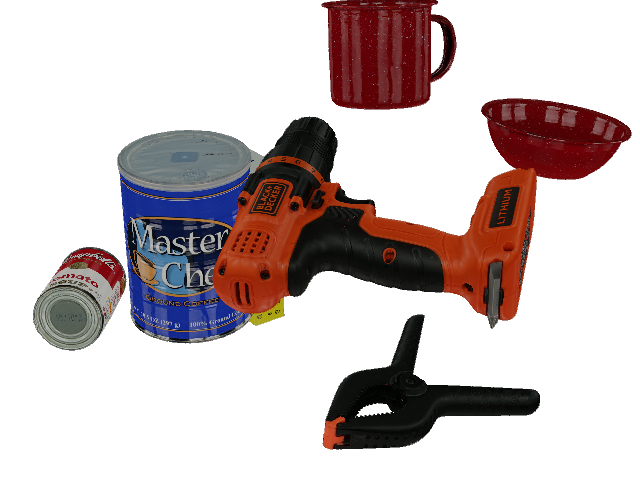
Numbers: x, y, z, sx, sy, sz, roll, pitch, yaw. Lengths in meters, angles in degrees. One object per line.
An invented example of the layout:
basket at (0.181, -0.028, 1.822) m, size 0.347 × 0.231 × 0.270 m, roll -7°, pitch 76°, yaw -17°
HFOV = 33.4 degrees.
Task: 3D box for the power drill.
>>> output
power drill at (0.040, -0.016, 0.684) m, size 0.188 × 0.057 × 0.184 m, roll 5°, pitch 41°, yaw 14°

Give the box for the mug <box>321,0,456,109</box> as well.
mug at (0.059, -0.153, 0.865) m, size 0.117 × 0.081 × 0.093 m, roll -10°, pitch 17°, yaw -27°

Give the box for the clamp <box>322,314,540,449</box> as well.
clamp at (0.091, 0.146, 0.986) m, size 0.165 × 0.036 × 0.209 m, roll 28°, pitch 36°, yaw 33°

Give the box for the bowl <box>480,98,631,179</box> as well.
bowl at (0.251, -0.107, 1.160) m, size 0.162 × 0.055 × 0.162 m, roll 6°, pitch 23°, yaw -3°

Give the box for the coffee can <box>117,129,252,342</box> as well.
coffee can at (-0.105, -0.004, 0.852) m, size 0.103 × 0.140 × 0.103 m, roll 1°, pitch 28°, yaw 0°

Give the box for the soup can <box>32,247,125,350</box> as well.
soup can at (-0.232, 0.055, 1.032) m, size 0.068 × 0.068 × 0.102 m, roll 0°, pitch 20°, yaw 2°

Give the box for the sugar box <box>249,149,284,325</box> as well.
sugar box at (-0.079, -0.007, 1.157) m, size 0.048 × 0.176 × 0.093 m, roll -17°, pitch 29°, yaw -30°
